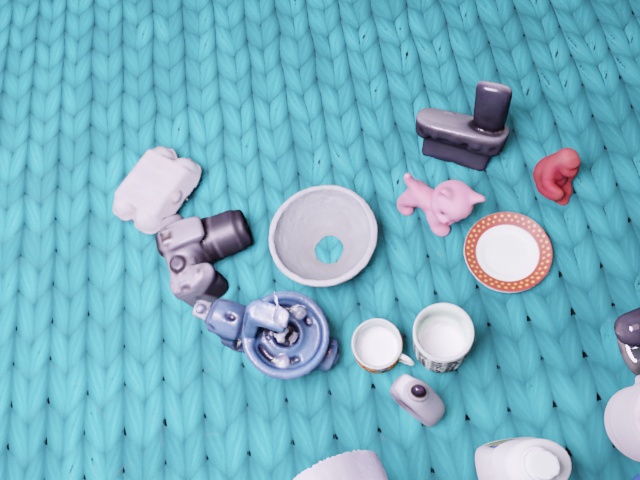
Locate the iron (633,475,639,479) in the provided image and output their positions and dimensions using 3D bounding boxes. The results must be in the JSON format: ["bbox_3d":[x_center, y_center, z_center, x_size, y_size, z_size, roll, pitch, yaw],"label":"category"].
[{"bbox_3d":[0.415,0.403,0.633,0.118,0.141,0.258,-28,67,-3],"label":"iron"}]

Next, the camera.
[{"bbox_3d":[-0.176,0.012,0.901,0.137,0.101,0.143,-20,67,0],"label":"camera"}]

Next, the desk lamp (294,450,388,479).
[{"bbox_3d":[0.053,0.358,0.666,0.118,0.214,0.203,-25,67,-2],"label":"desk lamp"}]

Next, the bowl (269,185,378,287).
[{"bbox_3d":[0.008,0.003,0.891,0.167,0.075,0.167,-3,68,7],"label":"bowl"}]

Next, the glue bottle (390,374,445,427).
[{"bbox_3d":[0.125,0.202,0.740,0.078,0.173,0.037,33,77,19],"label":"glue bottle"}]

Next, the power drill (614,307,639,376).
[{"bbox_3d":[0.451,0.111,0.708,0.229,0.209,0.075,-14,67,3],"label":"power drill"}]

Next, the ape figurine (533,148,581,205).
[{"bbox_3d":[0.367,-0.106,0.871,0.078,0.092,0.076,-36,68,-6],"label":"ape figurine"}]

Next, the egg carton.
[{"bbox_3d":[-0.274,-0.084,0.971,0.107,0.069,0.150,27,75,18],"label":"egg carton"}]

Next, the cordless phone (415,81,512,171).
[{"bbox_3d":[0.222,-0.197,0.878,0.147,0.185,0.094,14,71,14],"label":"cordless phone"}]

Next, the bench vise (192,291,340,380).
[{"bbox_3d":[-0.086,0.125,0.777,0.207,0.220,0.121,-3,68,8],"label":"bench vise"}]

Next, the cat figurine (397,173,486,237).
[{"bbox_3d":[0.180,-0.064,0.868,0.127,0.118,0.067,31,76,19],"label":"cat figurine"}]

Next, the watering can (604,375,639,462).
[{"bbox_3d":[0.422,0.219,0.677,0.101,0.194,0.172,-24,67,-1],"label":"watering can"}]
